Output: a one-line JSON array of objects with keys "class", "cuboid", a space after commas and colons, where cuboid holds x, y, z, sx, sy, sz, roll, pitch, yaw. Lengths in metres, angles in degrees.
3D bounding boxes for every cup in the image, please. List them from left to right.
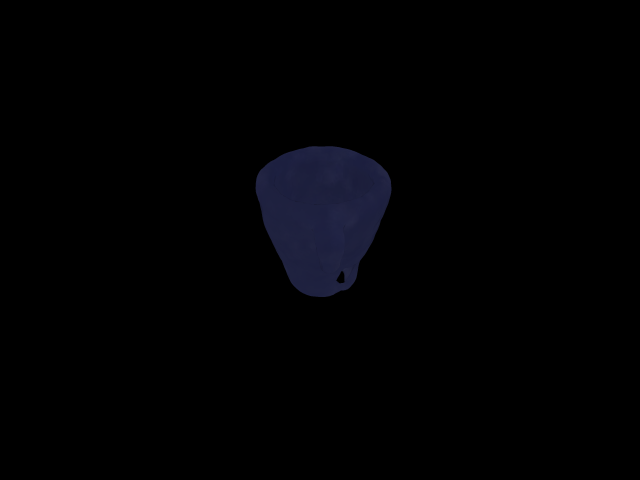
[{"class": "cup", "cuboid": [0.004, 0.001, 0.400, 0.091, 0.095, 0.117, -3, 37, -4]}]
